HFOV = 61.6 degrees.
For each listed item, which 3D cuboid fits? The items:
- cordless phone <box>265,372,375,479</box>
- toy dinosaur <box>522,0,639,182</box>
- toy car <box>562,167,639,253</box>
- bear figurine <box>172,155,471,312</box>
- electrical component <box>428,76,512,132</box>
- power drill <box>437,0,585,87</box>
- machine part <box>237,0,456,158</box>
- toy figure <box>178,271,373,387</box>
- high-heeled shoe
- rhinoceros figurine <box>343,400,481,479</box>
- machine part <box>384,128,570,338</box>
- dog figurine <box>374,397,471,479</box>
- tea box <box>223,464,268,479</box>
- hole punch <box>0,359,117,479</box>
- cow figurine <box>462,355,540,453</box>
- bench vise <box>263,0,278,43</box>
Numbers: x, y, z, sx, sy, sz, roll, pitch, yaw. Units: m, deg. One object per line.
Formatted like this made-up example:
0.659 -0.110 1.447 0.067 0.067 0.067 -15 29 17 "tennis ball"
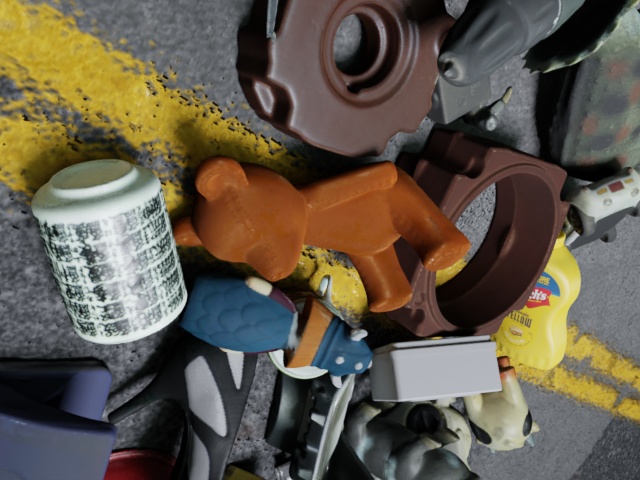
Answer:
0.029 0.199 0.506 0.089 0.184 0.146 1 113 -30 "cordless phone"
0.301 -0.143 0.574 0.192 0.131 0.404 -24 133 -5 "toy dinosaur"
0.318 -0.026 0.631 0.073 0.056 0.201 -22 162 7 "toy car"
-0.003 -0.004 0.417 0.196 0.132 0.120 -10 153 -39 "bear figurine"
0.137 -0.148 0.495 0.078 0.045 0.102 -28 126 -22 "electrical component"
0.128 -0.242 0.368 0.232 0.086 0.207 -37 103 -22 "power drill"
0.026 -0.148 0.411 0.179 0.056 0.179 -15 121 -27 "machine part"
-0.030 0.067 0.422 0.154 0.058 0.064 20 139 -15 "toy figure"
-0.069 0.193 0.445 0.145 0.086 0.248 -27 90 -12 "high-heeled shoe"
0.100 0.251 0.580 0.112 0.191 0.073 -62 154 3 "rhinoceros figurine"
0.155 -0.002 0.557 0.201 0.087 0.201 7 110 -38 "machine part"
0.156 0.278 0.707 0.172 0.121 0.190 -55 145 5 "dog figurine"
-0.091 0.330 0.540 0.098 0.068 0.169 -43 142 -59 "tea box"
-0.210 0.153 0.381 0.116 0.092 0.142 9 111 -34 "hole punch"
0.231 0.219 0.690 0.086 0.127 0.195 -17 169 13 "cow figurine"
-0.035 -0.247 0.262 0.240 0.129 0.223 24 92 -15 "bench vise"
